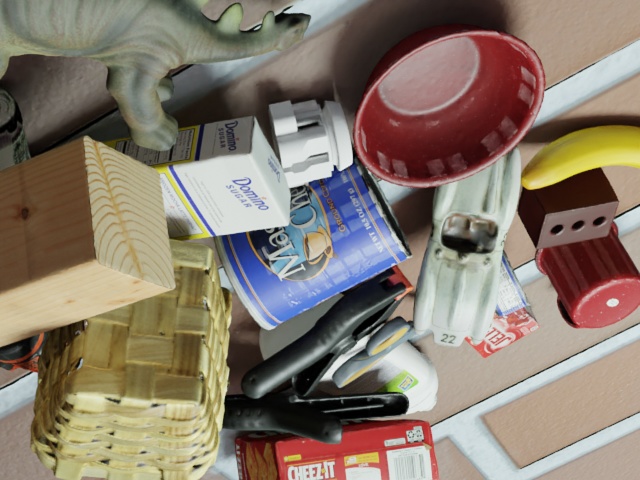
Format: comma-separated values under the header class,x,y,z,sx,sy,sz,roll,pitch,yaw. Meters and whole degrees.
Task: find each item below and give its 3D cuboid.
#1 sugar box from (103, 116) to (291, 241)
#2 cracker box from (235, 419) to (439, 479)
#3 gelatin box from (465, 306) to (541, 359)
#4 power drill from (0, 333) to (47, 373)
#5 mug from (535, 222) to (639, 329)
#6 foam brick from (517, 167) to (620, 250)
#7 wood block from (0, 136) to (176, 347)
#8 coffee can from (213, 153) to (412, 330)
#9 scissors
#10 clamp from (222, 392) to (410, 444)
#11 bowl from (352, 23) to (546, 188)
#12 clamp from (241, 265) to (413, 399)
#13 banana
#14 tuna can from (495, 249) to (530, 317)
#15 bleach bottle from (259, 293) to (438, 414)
class,x,y,z,sx,sy,sz,roll,pitch,yaw
sugar box,-0.119,-0.041,0.831,0.176,0.048,0.093,-9,143,13
cracker box,0.009,0.231,1.134,0.164,0.072,0.214,-5,173,-16
gelatin box,0.187,0.085,1.148,0.073,0.030,0.089,-31,139,13
power drill,-0.319,0.098,0.895,0.187,0.057,0.184,-14,164,-1
mug,0.276,0.044,1.098,0.093,0.081,0.117,-1,137,-22
foam brick,0.237,-0.031,1.020,0.078,0.051,0.053,-11,139,-11
wood block,-0.215,0.014,0.739,0.206,0.091,0.090,-18,159,22
coffee can,-0.006,0.001,0.917,0.140,0.103,0.102,-27,140,8
scissors,0.088,0.082,1.034,0.201,0.016,0.096,-31,163,-38
clamp,-0.026,0.168,1.044,0.210,0.036,0.164,-2,179,34
bowl,0.096,-0.118,0.861,0.162,0.055,0.162,-11,140,-10
clamp,0.006,0.087,0.946,0.172,0.039,0.120,-48,164,21
banana,0.272,-0.073,0.980,0.197,0.069,0.037,5,165,-19
tuna can,0.171,0.031,1.037,0.034,0.086,0.086,-26,140,9
bleach bottle,0.048,0.135,1.124,0.103,0.068,0.250,-33,141,17
